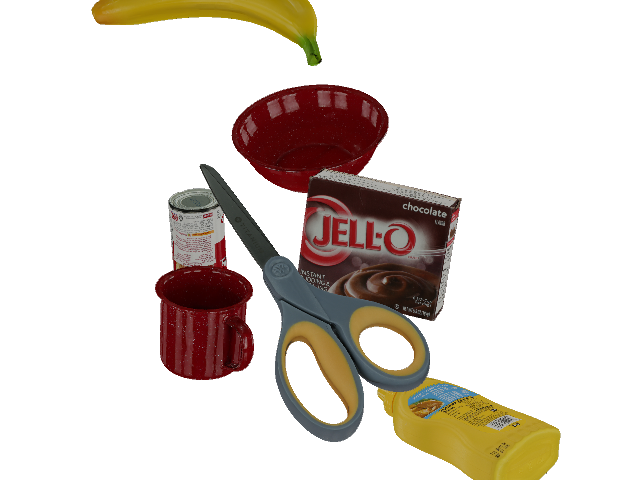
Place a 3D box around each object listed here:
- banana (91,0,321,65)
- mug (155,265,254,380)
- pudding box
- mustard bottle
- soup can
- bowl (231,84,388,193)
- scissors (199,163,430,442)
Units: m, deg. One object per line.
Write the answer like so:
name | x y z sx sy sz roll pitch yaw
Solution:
banana | -0.083 -0.187 0.849 0.198 0.069 0.037 12 -41 16
mug | -0.105 0.085 1.025 0.117 0.081 0.093 26 32 37
pudding box | 0.043 0.002 0.798 0.113 0.090 0.039 12 21 14
mustard bottle | 0.128 0.177 1.031 0.096 0.058 0.192 -17 25 -39
soup can | -0.151 -0.005 1.311 0.068 0.102 0.068 -1 26 0
bowl | -0.009 -0.097 1.105 0.162 0.055 0.162 -4 39 3
scissors | -0.003 0.023 0.622 0.096 0.202 0.016 -10 -35 -13
